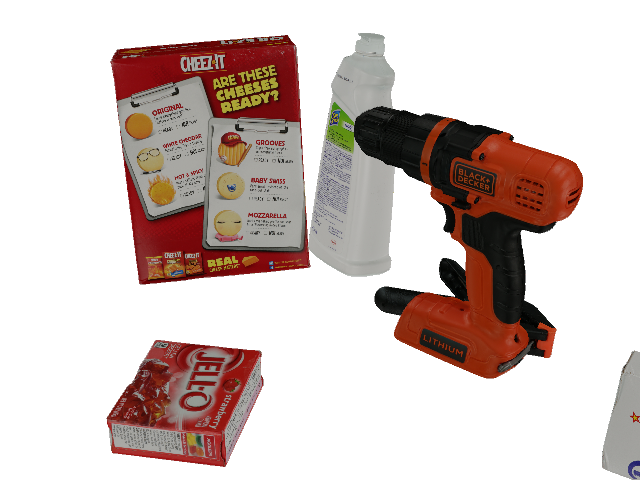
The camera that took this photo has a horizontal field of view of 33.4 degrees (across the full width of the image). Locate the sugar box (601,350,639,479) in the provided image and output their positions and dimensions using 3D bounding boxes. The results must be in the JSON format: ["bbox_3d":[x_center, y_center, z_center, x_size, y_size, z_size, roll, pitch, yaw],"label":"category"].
[{"bbox_3d":[0.304,0.155,0.791,0.176,0.093,0.048,16,27,23],"label":"sugar box"}]

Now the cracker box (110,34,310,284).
[{"bbox_3d":[-0.098,-0.075,0.991,0.164,0.214,0.072,-6,20,-5],"label":"cracker box"}]

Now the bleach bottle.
[{"bbox_3d":[0.044,-0.095,1.152,0.067,0.251,0.103,-7,24,-34],"label":"bleach bottle"}]

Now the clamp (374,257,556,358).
[{"bbox_3d":[0.151,0.062,1.020,0.172,0.039,0.120,21,35,27],"label":"clamp"}]

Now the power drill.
[{"bbox_3d":[0.100,-0.001,0.809,0.185,0.188,0.057,23,37,33],"label":"power drill"}]

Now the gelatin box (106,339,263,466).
[{"bbox_3d":[-0.082,0.098,0.664,0.073,0.030,0.089,5,29,12],"label":"gelatin box"}]
